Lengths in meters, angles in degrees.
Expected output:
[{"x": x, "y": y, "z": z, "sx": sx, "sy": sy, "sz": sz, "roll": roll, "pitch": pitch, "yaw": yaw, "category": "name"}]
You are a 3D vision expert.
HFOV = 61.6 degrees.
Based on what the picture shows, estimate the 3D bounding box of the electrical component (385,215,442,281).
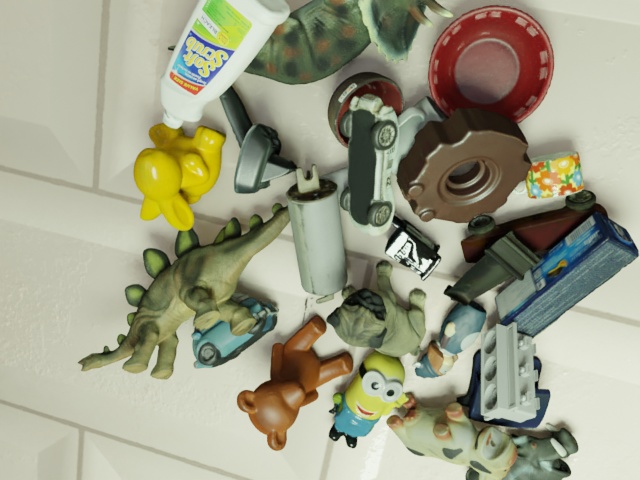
[{"x": 0.126, "y": 0.002, "z": 0.815, "sx": 0.119, "sy": 0.075, "sz": 0.047, "roll": 34, "pitch": 109, "yaw": -2, "category": "electrical component"}]

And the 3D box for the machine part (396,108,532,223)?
[{"x": 0.197, "y": -0.095, "z": 0.733, "sx": 0.179, "sy": 0.056, "sz": 0.179, "roll": -7, "pitch": 138, "yaw": -6, "category": "machine part"}]

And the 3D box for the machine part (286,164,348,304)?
[{"x": -0.002, "y": -0.002, "z": 0.819, "sx": 0.079, "sy": 0.079, "sz": 0.242, "roll": -1, "pitch": 122, "yaw": 13, "category": "machine part"}]

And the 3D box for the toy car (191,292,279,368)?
[{"x": -0.155, "y": 0.140, "z": 0.905, "sx": 0.161, "sy": 0.109, "sz": 0.103, "roll": -39, "pitch": 77, "yaw": 11, "category": "toy car"}]

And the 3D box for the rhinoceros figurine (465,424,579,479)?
[{"x": 0.332, "y": 0.369, "z": 0.876, "sx": 0.190, "sy": 0.073, "sz": 0.112, "roll": -35, "pitch": 85, "yaw": 20, "category": "rhinoceros figurine"}]

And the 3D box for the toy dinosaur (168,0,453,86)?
[{"x": -0.009, "y": -0.291, "z": 0.749, "sx": 0.405, "sy": 0.131, "sz": 0.192, "roll": -24, "pitch": 98, "yaw": 24, "category": "toy dinosaur"}]

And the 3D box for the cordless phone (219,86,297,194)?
[{"x": -0.112, "y": -0.162, "z": 0.787, "sx": 0.089, "sy": 0.146, "sz": 0.184, "roll": -25, "pitch": 97, "yaw": 7, "category": "cordless phone"}]

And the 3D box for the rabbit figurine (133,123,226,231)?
[{"x": -0.232, "y": -0.100, "z": 0.817, "sx": 0.122, "sy": 0.173, "sz": 0.162, "roll": 17, "pitch": 104, "yaw": 4, "category": "rabbit figurine"}]

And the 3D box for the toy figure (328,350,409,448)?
[{"x": 0.075, "y": 0.262, "z": 0.896, "sx": 0.082, "sy": 0.089, "sz": 0.180, "roll": 13, "pitch": 122, "yaw": -24, "category": "toy figure"}]

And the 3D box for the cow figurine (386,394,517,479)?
[{"x": 0.215, "y": 0.320, "z": 0.847, "sx": 0.195, "sy": 0.085, "sz": 0.127, "roll": -8, "pitch": 122, "yaw": 47, "category": "cow figurine"}]

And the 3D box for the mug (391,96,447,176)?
[{"x": 0.131, "y": -0.141, "z": 0.760, "sx": 0.107, "sy": 0.109, "sz": 0.081, "roll": -42, "pitch": 64, "yaw": 25, "category": "mug"}]

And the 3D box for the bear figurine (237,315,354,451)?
[{"x": -0.039, "y": 0.223, "z": 0.849, "sx": 0.132, "sy": 0.196, "sz": 0.120, "roll": -36, "pitch": 92, "yaw": 18, "category": "bear figurine"}]

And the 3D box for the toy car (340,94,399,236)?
[{"x": 0.069, "y": -0.100, "z": 0.740, "sx": 0.074, "sy": 0.056, "sz": 0.201, "roll": 31, "pitch": 133, "yaw": 41, "category": "toy car"}]

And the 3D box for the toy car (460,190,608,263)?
[{"x": 0.308, "y": -0.011, "z": 0.782, "sx": 0.202, "sy": 0.053, "sz": 0.089, "roll": -15, "pitch": 122, "yaw": 17, "category": "toy car"}]

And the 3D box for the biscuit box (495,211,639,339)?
[{"x": 0.340, "y": 0.054, "z": 0.755, "sx": 0.063, "sy": 0.059, "sz": 0.202, "roll": 26, "pitch": 128, "yaw": -16, "category": "biscuit box"}]

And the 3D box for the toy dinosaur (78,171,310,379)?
[{"x": -0.188, "y": 0.064, "z": 0.843, "sx": 0.471, "sy": 0.105, "sz": 0.199, "roll": -32, "pitch": 56, "yaw": 4, "category": "toy dinosaur"}]

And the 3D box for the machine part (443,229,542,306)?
[{"x": 0.244, "y": 0.047, "z": 0.777, "sx": 0.084, "sy": 0.039, "sz": 0.139, "roll": 37, "pitch": 122, "yaw": -19, "category": "machine part"}]

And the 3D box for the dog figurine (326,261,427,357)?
[{"x": 0.094, "y": 0.136, "z": 0.799, "sx": 0.172, "sy": 0.190, "sz": 0.121, "roll": 40, "pitch": 110, "yaw": -2, "category": "dog figurine"}]

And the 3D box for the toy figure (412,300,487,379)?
[{"x": 0.202, "y": 0.163, "z": 0.847, "sx": 0.064, "sy": 0.058, "sz": 0.154, "roll": 22, "pitch": 109, "yaw": -21, "category": "toy figure"}]

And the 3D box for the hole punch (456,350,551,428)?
[{"x": 0.292, "y": 0.247, "z": 0.840, "sx": 0.142, "sy": 0.092, "sz": 0.115, "roll": 4, "pitch": 110, "yaw": 8, "category": "hole punch"}]
